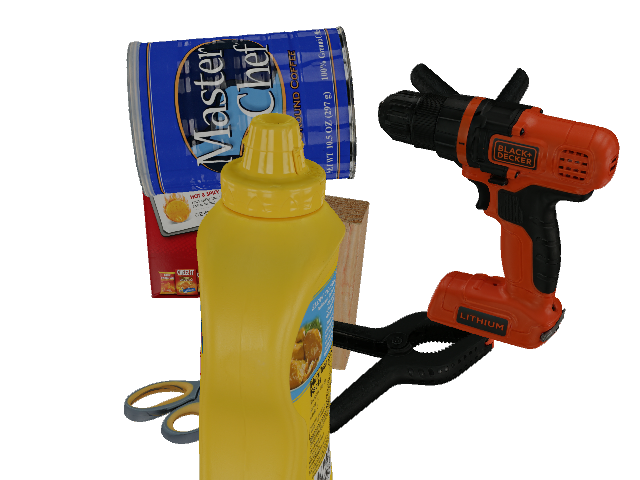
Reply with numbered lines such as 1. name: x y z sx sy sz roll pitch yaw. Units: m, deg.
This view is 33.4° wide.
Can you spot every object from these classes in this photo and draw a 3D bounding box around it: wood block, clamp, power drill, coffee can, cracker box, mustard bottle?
1. wood block: 0.005 0.053 1.398 0.090 0.206 0.090 8 23 6
2. clamp: 0.145 -0.117 1.033 0.120 0.039 0.171 3 44 4
3. power drill: 0.126 -0.019 0.821 0.185 0.188 0.057 17 34 26
4. clamp: 0.075 0.122 1.075 0.210 0.036 0.164 -7 38 0
5. coffee can: -0.052 -0.086 0.712 0.140 0.103 0.103 -5 0 -3
6. cracker box: -0.078 -0.056 0.978 0.164 0.214 0.072 -1 22 2
7. mustard bottle: -0.021 0.042 0.442 0.058 0.192 0.096 8 24 11

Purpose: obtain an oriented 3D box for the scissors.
1. scissors: -0.089 0.148 1.031 0.201 0.016 0.096 -11 32 -28
